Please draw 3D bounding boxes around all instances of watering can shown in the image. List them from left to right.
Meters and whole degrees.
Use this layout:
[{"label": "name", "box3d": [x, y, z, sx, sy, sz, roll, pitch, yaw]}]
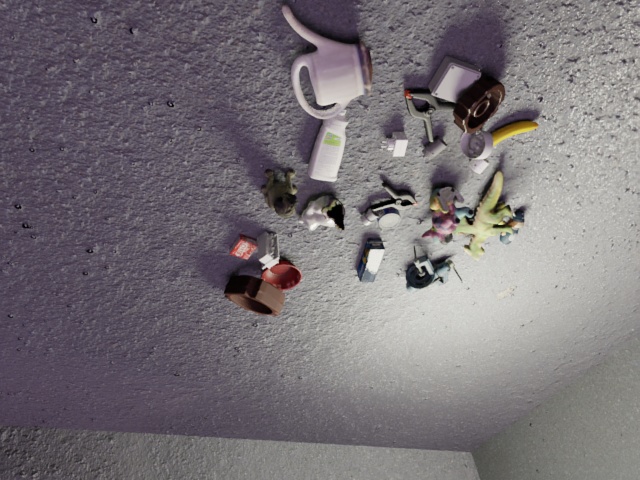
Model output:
[{"label": "watering can", "box3d": [0.026, -0.477, 1.378, 0.224, 0.106, 0.339, -13, 136, 1]}]

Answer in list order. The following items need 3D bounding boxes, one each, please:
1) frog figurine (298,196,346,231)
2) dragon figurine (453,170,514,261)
[{"label": "frog figurine", "box3d": [0.005, -0.090, 1.797, 0.136, 0.124, 0.159, 21, 165, -39]}, {"label": "dragon figurine", "box3d": [0.581, -0.079, 1.915, 0.242, 0.125, 0.402, -13, 128, 14]}]
